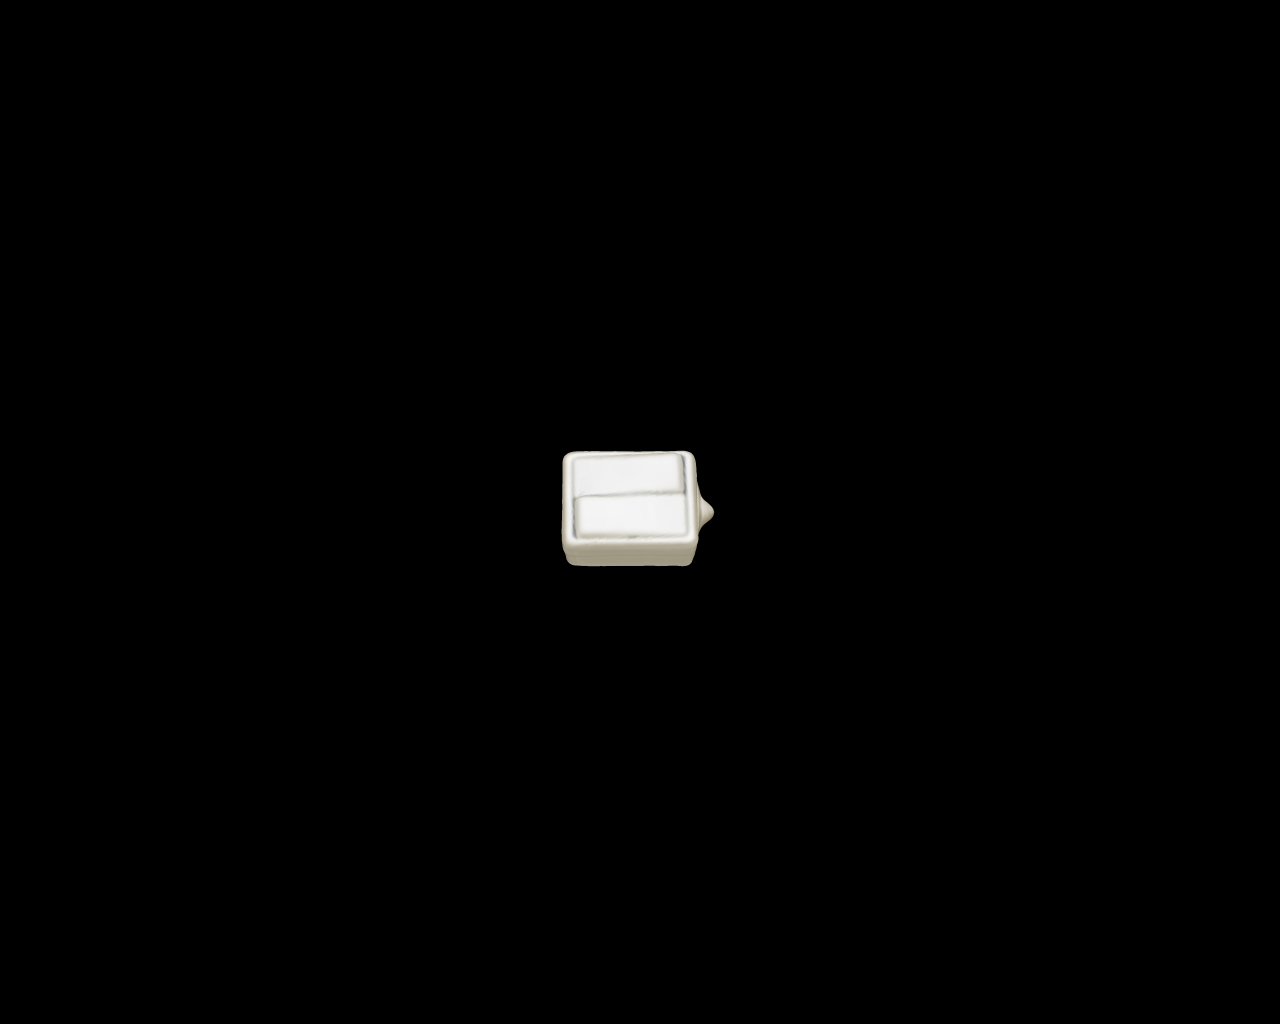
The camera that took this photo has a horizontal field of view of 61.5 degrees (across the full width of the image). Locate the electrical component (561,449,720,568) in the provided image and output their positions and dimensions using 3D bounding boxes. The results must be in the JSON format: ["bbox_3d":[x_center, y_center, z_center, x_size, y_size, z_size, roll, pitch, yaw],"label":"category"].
[{"bbox_3d":[0.001,-0.003,0.650,0.096,0.062,0.061,0,-17,0],"label":"electrical component"}]
